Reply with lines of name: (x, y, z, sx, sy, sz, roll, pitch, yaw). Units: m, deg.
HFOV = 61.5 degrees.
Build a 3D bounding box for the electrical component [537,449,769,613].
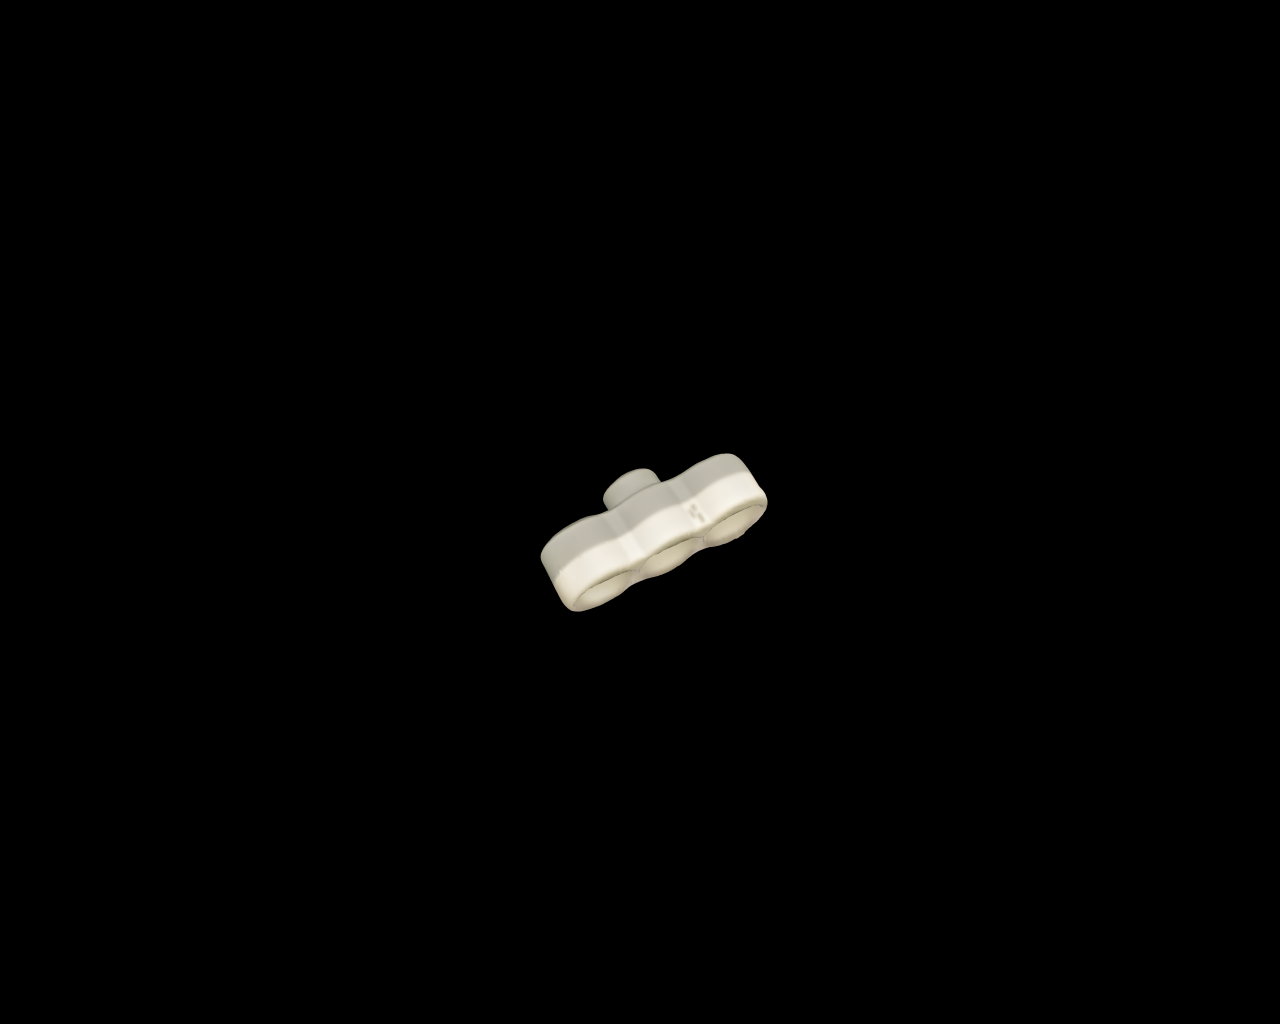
electrical component: (0.001, -0.003, 0.650, 0.138, 0.074, 0.052, -26, -20, -11)
